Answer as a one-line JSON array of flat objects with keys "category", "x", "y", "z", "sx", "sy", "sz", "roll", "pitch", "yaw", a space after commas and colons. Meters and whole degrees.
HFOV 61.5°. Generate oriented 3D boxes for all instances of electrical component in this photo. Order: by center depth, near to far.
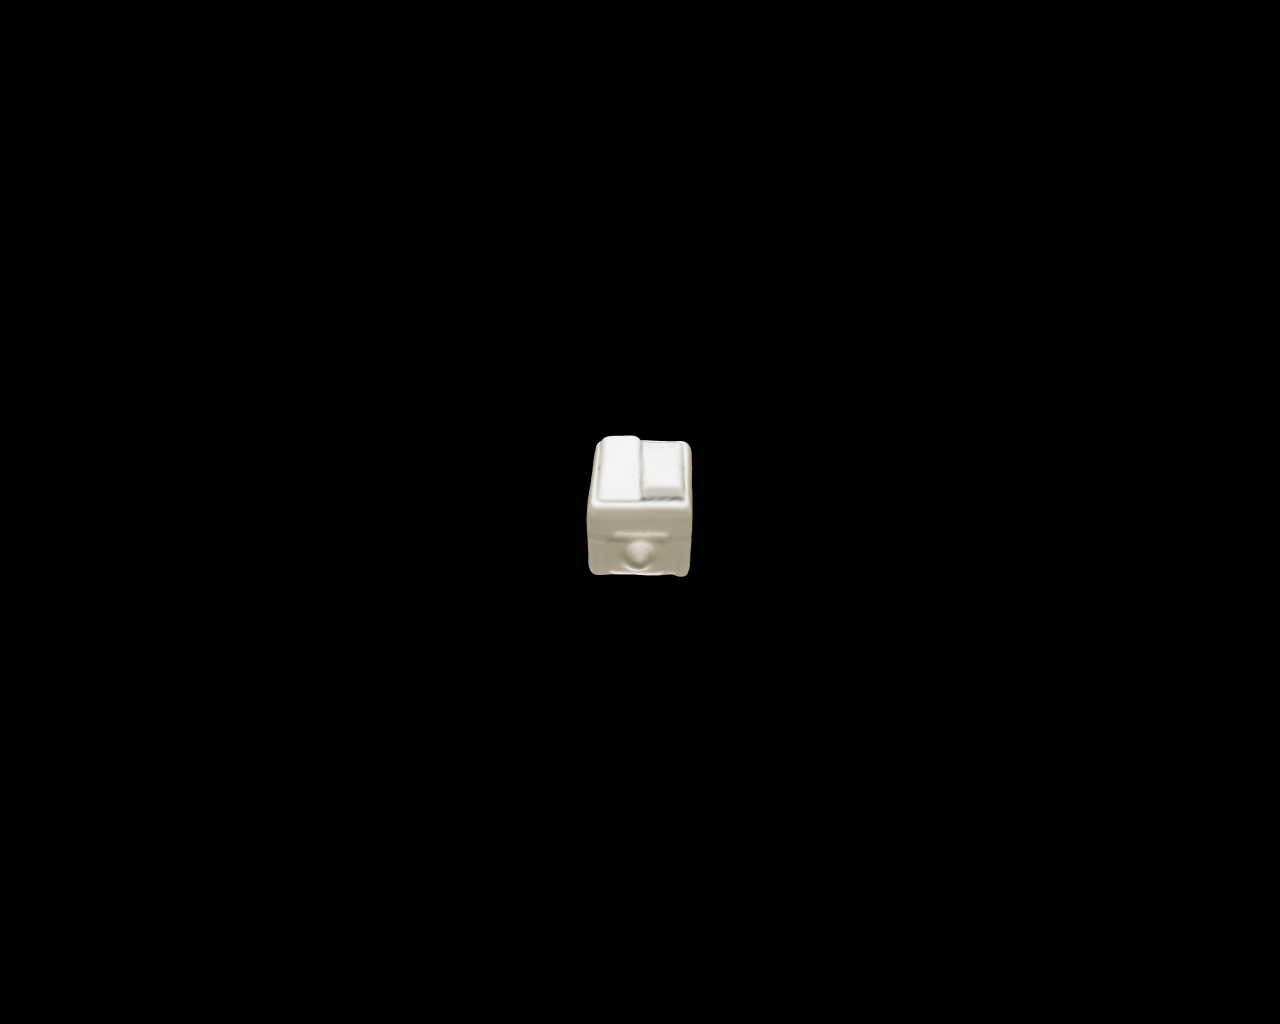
[{"category": "electrical component", "x": 0.001, "y": -0.003, "z": 0.650, "sx": 0.062, "sy": 0.061, "sz": 0.096, "roll": 1, "pitch": 35, "yaw": 2}]
